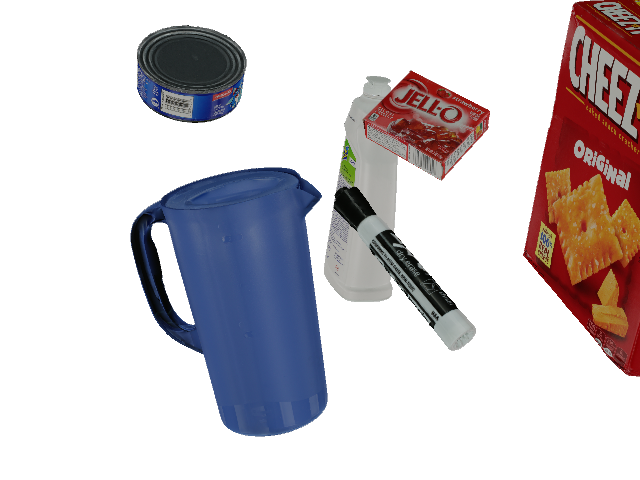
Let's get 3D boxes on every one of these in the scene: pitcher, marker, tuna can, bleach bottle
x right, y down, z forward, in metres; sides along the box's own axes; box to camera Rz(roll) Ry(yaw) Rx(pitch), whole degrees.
[{"bbox_3d":[-0.075,0.059,1.022,0.144,0.243,0.149,-21,20,-32],"label":"pitcher"},{"bbox_3d":[0.045,0.013,0.614,0.020,0.020,0.121,0,44,-50],"label":"marker"},{"bbox_3d":[-0.103,-0.132,0.847,0.086,0.086,0.034,0,-44,-12],"label":"tuna can"},{"bbox_3d":[0.055,-0.062,1.235,0.068,0.251,0.103,-2,23,-20],"label":"bleach bottle"}]

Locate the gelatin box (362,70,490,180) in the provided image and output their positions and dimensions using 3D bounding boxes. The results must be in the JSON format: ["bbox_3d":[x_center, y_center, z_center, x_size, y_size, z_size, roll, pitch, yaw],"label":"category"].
[{"bbox_3d":[0.094,-0.105,0.954,0.089,0.073,0.030,33,-25,24],"label":"gelatin box"}]

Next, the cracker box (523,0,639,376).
[{"bbox_3d":[0.219,-0.038,0.741,0.072,0.214,0.164,-7,34,-16],"label":"cracker box"}]
